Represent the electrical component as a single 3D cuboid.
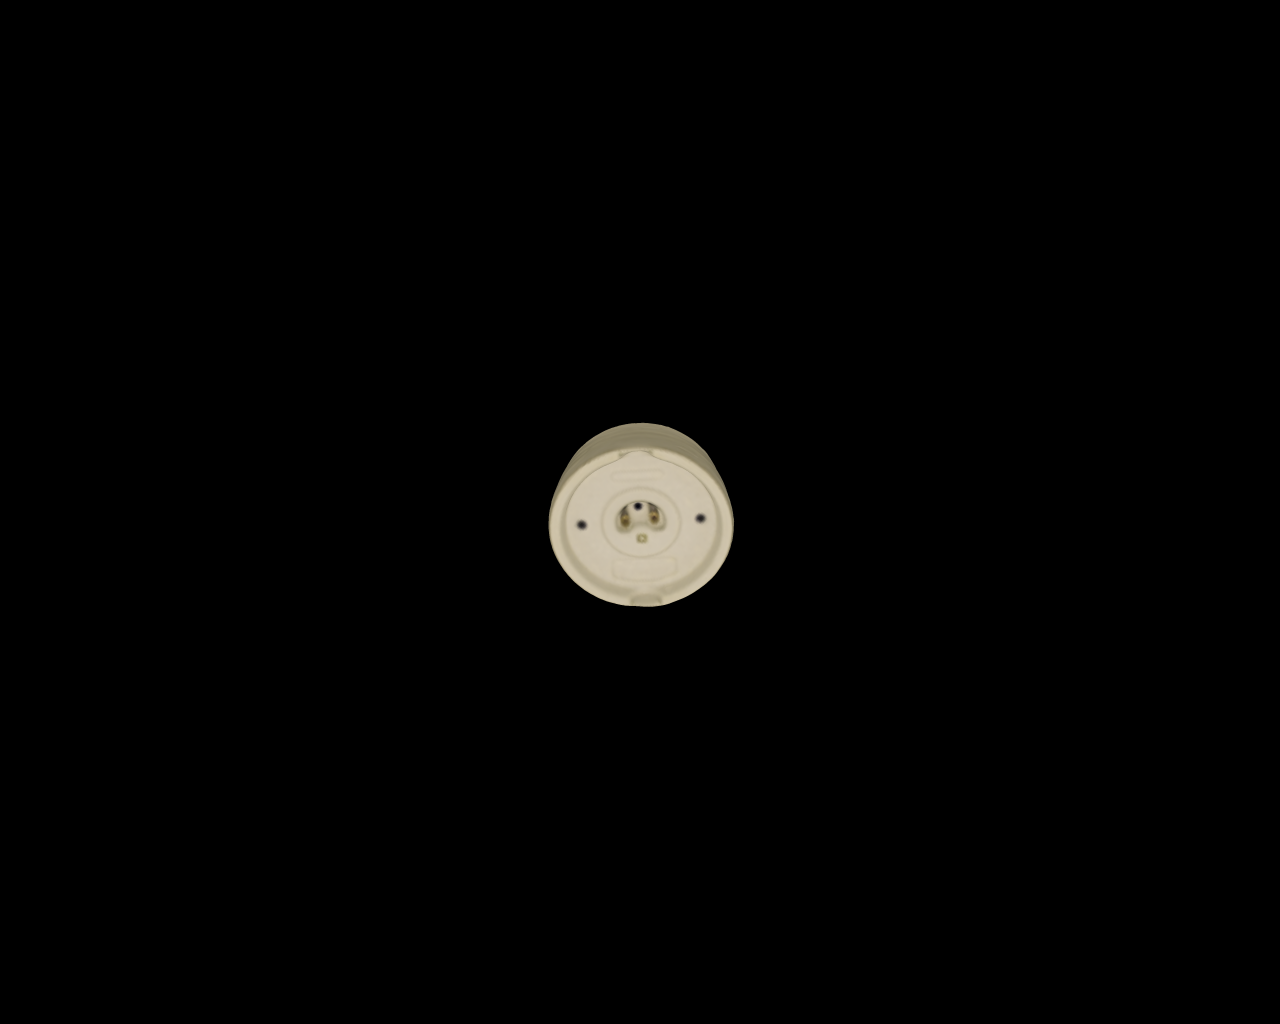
[{"bbox_3d":[0.001,-0.003,0.650,0.108,0.108,0.060,0,27,0],"label":"electrical component"}]
